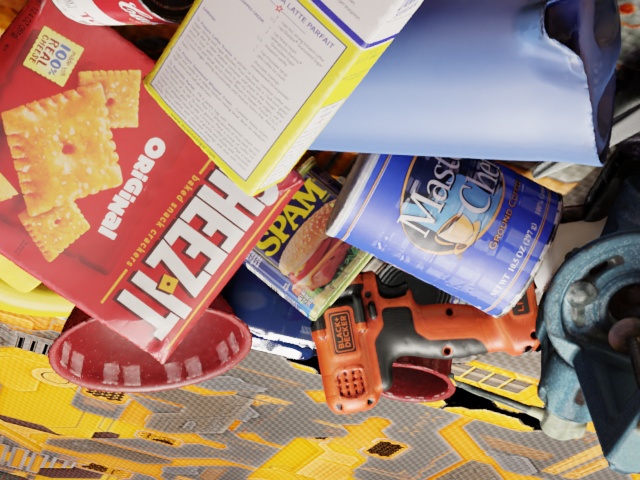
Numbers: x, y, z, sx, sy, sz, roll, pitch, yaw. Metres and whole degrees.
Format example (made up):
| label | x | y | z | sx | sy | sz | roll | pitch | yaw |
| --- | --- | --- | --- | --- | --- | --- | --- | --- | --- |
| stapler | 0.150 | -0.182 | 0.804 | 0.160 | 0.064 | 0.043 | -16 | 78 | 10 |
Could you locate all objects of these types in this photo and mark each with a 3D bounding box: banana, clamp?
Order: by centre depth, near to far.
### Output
| label | x | y | z | sx | sy | sz | roll | pitch | yaw |
| --- | --- | --- | --- | --- | --- | --- | --- | --- | --- |
| clamp | 0.206 | -0.078 | 0.724 | 0.164 | 0.036 | 0.210 | 26 | 151 | -27 |
| banana | -0.248 | 0.051 | 1.028 | 0.197 | 0.037 | 0.070 | 7 | 153 | -18 |

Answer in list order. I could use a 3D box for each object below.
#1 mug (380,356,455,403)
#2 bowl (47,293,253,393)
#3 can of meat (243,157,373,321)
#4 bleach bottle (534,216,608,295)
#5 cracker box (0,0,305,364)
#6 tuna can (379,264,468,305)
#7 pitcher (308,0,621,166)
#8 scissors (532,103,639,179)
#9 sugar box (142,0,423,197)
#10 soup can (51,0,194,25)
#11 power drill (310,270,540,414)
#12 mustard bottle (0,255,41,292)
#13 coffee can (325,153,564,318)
| label | x | y | z | sx | sy | sz | roll | pitch | yaw |
| --- | --- | --- | --- | --- | --- | --- | --- | --- | --- |
| mug | 0.077 | 0.101 | 1.040 | 0.117 | 0.081 | 0.093 | 12 | 151 | -3 |
| bowl | -0.137 | 0.067 | 0.857 | 0.162 | 0.055 | 0.162 | -8 | 151 | -5 |
| can of meat | -0.006 | 0.001 | 0.836 | 0.084 | 0.102 | 0.057 | 39 | 170 | 7 |
| bleach bottle | 0.299 | 0.007 | 0.822 | 0.251 | 0.068 | 0.102 | -14 | 143 | 33 |
| cracker box | -0.143 | -0.044 | 0.718 | 0.213 | 0.164 | 0.072 | 37 | -177 | -14 |
| tuna can | 0.088 | 0.055 | 0.951 | 0.086 | 0.086 | 0.033 | -11 | 146 | 33 |
| pitcher | 0.055 | -0.110 | 0.640 | 0.243 | 0.145 | 0.149 | 2 | 137 | 22 |
| scissors | 0.210 | -0.102 | 0.649 | 0.202 | 0.016 | 0.096 | -14 | 114 | 28 |
| sugar box | -0.013 | -0.116 | 0.555 | 0.093 | 0.048 | 0.176 | 46 | 122 | 7 |
| soup can | -0.110 | -0.159 | 0.618 | 0.102 | 0.068 | 0.068 | 12 | 161 | 48 |
| power drill | 0.079 | 0.040 | 0.884 | 0.187 | 0.184 | 0.057 | -10 | 175 | 1 |
| mustard bottle | -0.287 | -0.048 | 0.884 | 0.096 | 0.058 | 0.191 | -43 | 111 | 14 |
| coffee can | 0.088 | -0.020 | 0.770 | 0.140 | 0.102 | 0.103 | 26 | 149 | -4 |
